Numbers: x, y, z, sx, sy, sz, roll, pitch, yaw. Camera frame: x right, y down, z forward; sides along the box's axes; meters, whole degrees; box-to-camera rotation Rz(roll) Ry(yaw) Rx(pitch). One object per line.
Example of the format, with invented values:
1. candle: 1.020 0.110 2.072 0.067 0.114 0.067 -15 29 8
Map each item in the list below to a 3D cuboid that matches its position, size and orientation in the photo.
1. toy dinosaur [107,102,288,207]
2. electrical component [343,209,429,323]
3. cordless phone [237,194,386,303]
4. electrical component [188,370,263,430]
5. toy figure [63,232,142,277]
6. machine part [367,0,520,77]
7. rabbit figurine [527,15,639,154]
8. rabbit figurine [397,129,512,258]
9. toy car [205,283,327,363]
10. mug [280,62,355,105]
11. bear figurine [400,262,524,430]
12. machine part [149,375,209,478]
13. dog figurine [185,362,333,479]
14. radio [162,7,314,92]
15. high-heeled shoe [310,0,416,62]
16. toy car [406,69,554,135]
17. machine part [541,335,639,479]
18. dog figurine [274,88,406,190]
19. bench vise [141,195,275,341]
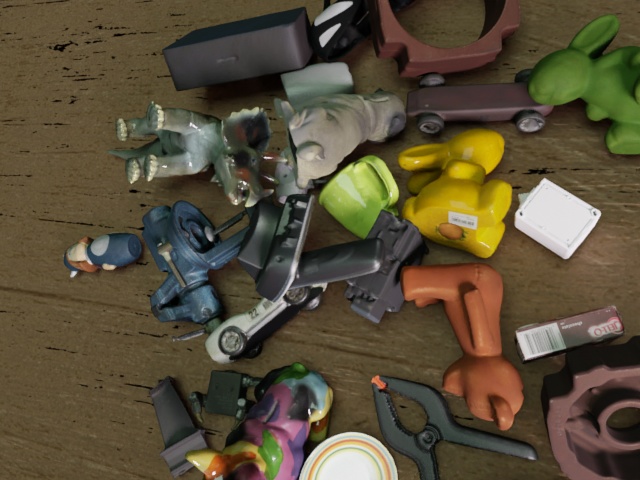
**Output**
1. toy dinosaur: -0.204 -0.151 0.854 0.405 0.192 0.131 22 111 54
2. electrical component: 0.087 0.042 0.716 0.058 0.114 0.134 25 84 28
3. cordless phone: -0.001 -0.002 0.694 0.184 0.088 0.147 -11 43 26
4. electrical component: -0.136 0.227 0.775 0.102 0.045 0.078 8 79 20
5. toy figure: -0.378 0.021 0.913 0.155 0.057 0.064 -10 33 17
6. machine part: 0.172 -0.346 0.775 0.202 0.087 0.201 -8 91 -2
7. rabbit figurine: 0.359 -0.212 0.688 0.170 0.121 0.159 13 65 10
8. rabbit figurine: 0.191 -0.079 0.735 0.163 0.121 0.173 12 64 31
9. toy car: -0.074 0.108 0.773 0.202 0.073 0.056 -39 67 4
10. mug: 0.002 -0.229 0.843 0.107 0.080 0.110 -20 60 3
11. bear figurine: 0.176 0.130 0.663 0.132 0.120 0.195 -6 78 21
12. machine part: -0.213 0.271 0.793 0.084 0.039 0.139 -32 69 13
13. dog figurine: -0.070 0.243 0.655 0.109 0.219 0.191 18 82 19
14. radio: -0.127 -0.315 0.885 0.230 0.073 0.131 -4 33 16
15. high-heeled shoe: 0.100 -0.361 0.831 0.249 0.086 0.145 -14 58 15
16. toy car: 0.227 -0.195 0.772 0.202 0.053 0.089 0 70 14
17. machine part: 0.330 0.190 0.583 0.179 0.056 0.179 4 110 10
18. dog figurine: 0.045 -0.155 0.747 0.191 0.121 0.172 -13 38 -6
19. bench vise: -0.161 0.019 0.806 0.241 0.128 0.224 -32 68 13
